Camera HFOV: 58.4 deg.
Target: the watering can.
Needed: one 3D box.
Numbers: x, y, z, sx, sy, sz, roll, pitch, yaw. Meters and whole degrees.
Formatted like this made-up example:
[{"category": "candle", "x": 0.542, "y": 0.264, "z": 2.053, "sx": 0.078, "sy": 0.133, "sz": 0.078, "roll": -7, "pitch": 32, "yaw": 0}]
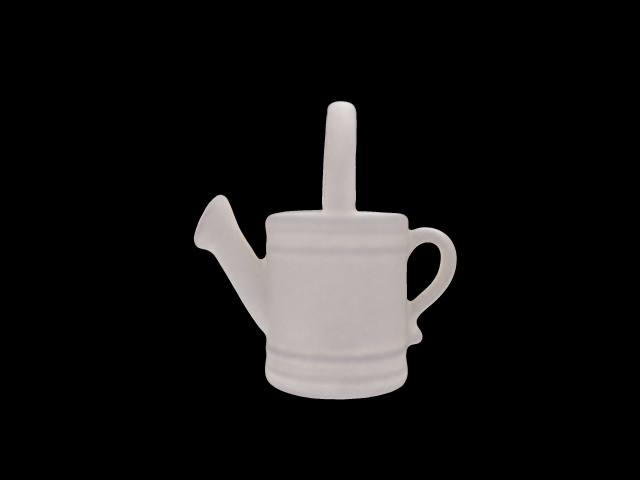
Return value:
[{"category": "watering can", "x": 0.004, "y": 0.002, "z": 0.398, "sx": 0.173, "sy": 0.194, "sz": 0.100, "roll": -1, "pitch": 2, "yaw": -20}]
